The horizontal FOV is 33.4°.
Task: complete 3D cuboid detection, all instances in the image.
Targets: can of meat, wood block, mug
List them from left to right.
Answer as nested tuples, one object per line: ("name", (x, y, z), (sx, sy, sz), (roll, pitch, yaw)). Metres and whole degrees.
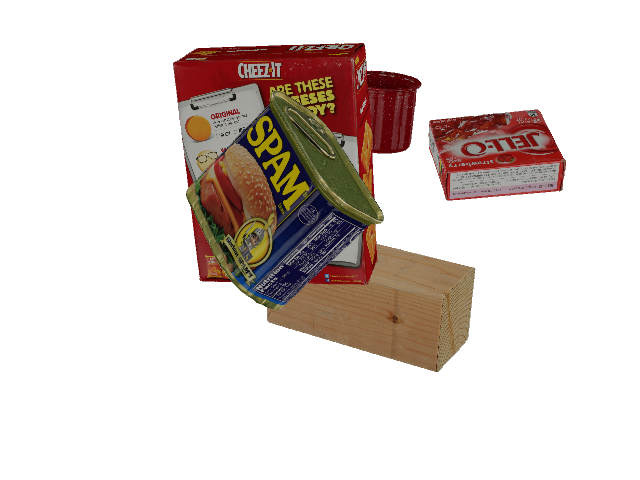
("can of meat", (-0.024, -0.023, 0.627), (0.084, 0.102, 0.057), (-44, -40, 18))
("wood block", (0.052, 0.060, 1.159), (0.206, 0.091, 0.090), (15, 27, 26))
("mug", (0.079, -0.157, 1.295), (0.093, 0.081, 0.117), (18, 26, 31))

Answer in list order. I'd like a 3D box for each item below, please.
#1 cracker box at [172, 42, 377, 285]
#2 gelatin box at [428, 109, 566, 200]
("cracker box", (-0.036, -0.069, 0.978), (0.164, 0.214, 0.072), (1, 22, 13))
("gelatin box", (0.130, -0.065, 0.798), (0.089, 0.030, 0.073), (-6, 38, -2))
